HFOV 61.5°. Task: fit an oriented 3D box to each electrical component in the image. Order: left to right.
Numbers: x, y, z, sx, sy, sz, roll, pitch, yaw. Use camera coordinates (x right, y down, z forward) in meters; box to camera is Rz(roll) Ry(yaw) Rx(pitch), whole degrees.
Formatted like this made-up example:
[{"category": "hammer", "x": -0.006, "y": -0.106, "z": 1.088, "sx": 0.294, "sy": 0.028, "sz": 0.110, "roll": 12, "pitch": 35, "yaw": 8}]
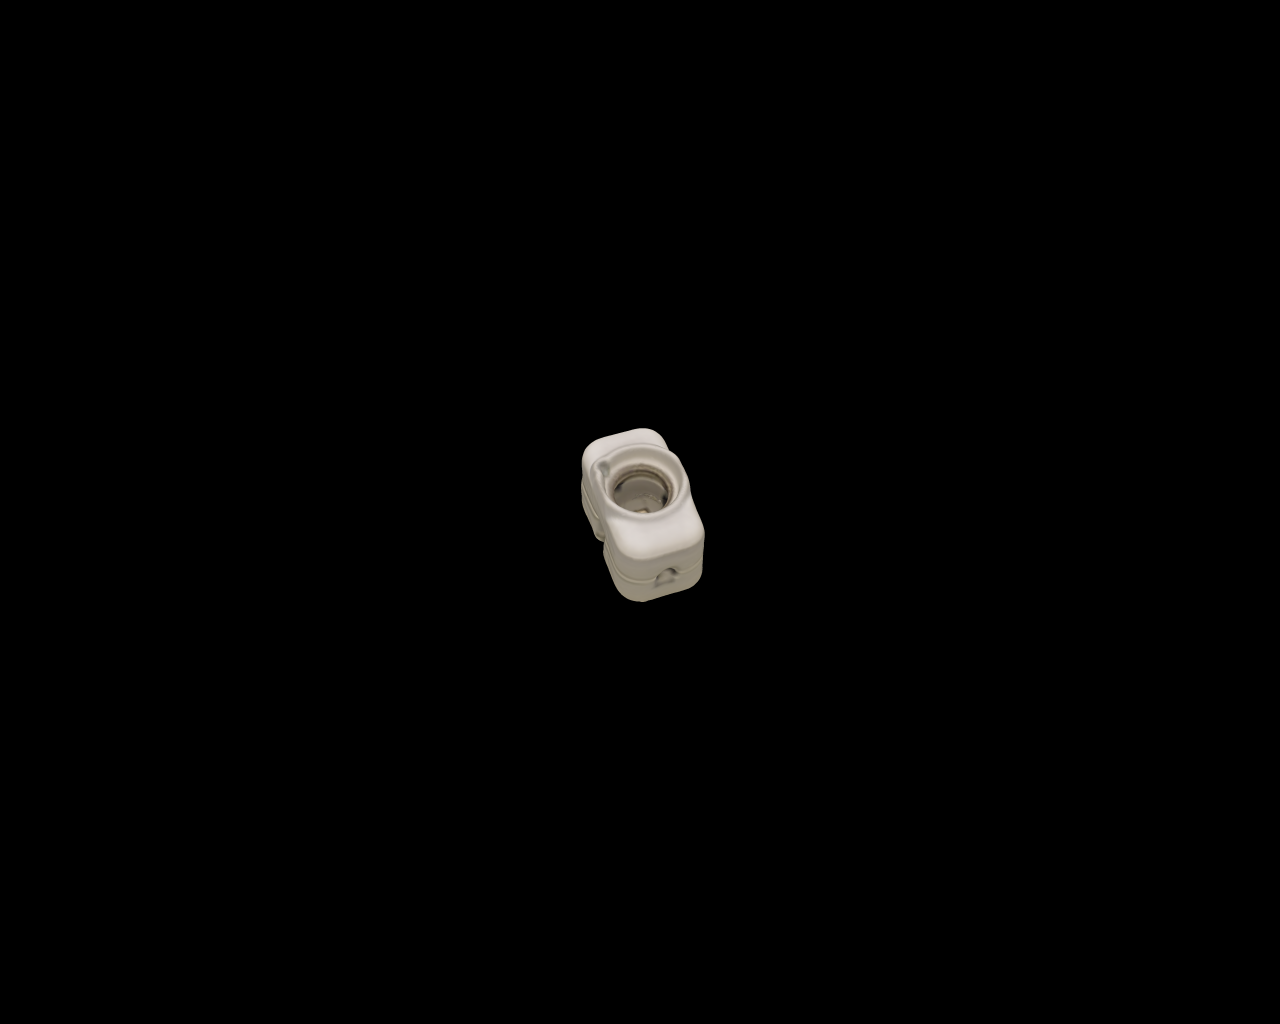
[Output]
[{"category": "electrical component", "x": 0.001, "y": -0.003, "z": 0.650, "sx": 0.054, "sy": 0.095, "sz": 0.059, "roll": -15, "pitch": -36, "yaw": -11}]
